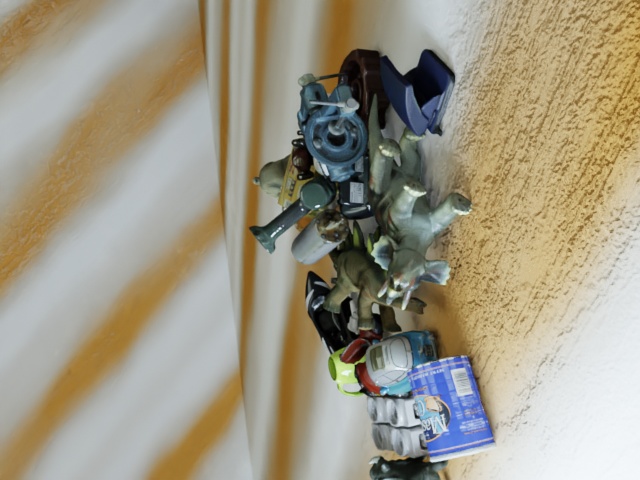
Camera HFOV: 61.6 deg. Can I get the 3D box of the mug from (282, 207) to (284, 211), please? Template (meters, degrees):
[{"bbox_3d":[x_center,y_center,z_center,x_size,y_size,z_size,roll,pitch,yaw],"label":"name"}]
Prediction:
[{"bbox_3d":[-0.052,-0.089,1.493,0.107,0.110,0.080,-102,6,-58],"label":"mug"}]

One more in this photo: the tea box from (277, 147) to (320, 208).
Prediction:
[{"bbox_3d":[-0.036,-0.153,1.367,0.098,0.068,0.169,31,111,34],"label":"tea box"}]

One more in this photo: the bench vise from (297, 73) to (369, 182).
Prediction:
[{"bbox_3d":[0.023,-0.229,0.992,0.240,0.129,0.223,143,119,-77],"label":"bench vise"}]

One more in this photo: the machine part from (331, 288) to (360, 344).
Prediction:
[{"bbox_3d":[0.062,0.179,1.295,0.084,0.039,0.139,2,-107,-70],"label":"machine part"}]

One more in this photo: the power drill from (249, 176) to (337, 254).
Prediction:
[{"bbox_3d":[-0.048,-0.059,1.162,0.086,0.207,0.232,56,-178,-3],"label":"power drill"}]

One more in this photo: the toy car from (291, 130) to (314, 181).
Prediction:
[{"bbox_3d":[-0.038,-0.196,1.207,0.202,0.053,0.089,-86,-14,-69],"label":"toy car"}]

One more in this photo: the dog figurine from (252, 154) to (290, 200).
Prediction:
[{"bbox_3d":[-0.095,-0.199,1.489,0.190,0.172,0.121,118,132,-70],"label":"dog figurine"}]

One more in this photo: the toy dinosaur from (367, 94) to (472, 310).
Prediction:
[{"bbox_3d":[0.135,-0.065,0.926,0.405,0.131,0.192,-102,26,-43],"label":"toy dinosaur"}]

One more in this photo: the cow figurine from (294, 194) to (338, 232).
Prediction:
[{"bbox_3d":[-0.009,-0.067,1.303,0.068,0.167,0.098,27,149,16],"label":"cow figurine"}]

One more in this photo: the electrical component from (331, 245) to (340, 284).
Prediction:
[{"bbox_3d":[0.050,0.061,1.318,0.078,0.045,0.102,-120,31,-48],"label":"electrical component"}]

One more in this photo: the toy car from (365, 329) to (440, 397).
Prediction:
[{"bbox_3d":[0.138,0.222,0.974,0.161,0.103,0.109,-40,50,49],"label":"toy car"}]

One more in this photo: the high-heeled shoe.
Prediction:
[{"bbox_3d":[0.017,0.193,1.363,0.145,0.086,0.248,86,159,-85],"label":"high-heeled shoe"}]

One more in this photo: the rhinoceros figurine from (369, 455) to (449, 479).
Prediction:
[{"bbox_3d":[0.163,0.442,1.001,0.190,0.112,0.073,-31,68,61],"label":"rhinoceros figurine"}]

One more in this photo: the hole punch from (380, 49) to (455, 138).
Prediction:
[{"bbox_3d":[0.150,-0.240,0.887,0.115,0.092,0.142,98,154,-43],"label":"hole punch"}]

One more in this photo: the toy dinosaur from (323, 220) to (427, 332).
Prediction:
[{"bbox_3d":[0.085,0.063,1.114,0.472,0.105,0.198,20,97,65],"label":"toy dinosaur"}]

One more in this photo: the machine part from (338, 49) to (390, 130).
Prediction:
[{"bbox_3d":[0.087,-0.297,1.097,0.179,0.056,0.179,175,90,-72],"label":"machine part"}]

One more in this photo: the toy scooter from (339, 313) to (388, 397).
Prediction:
[{"bbox_3d":[0.099,0.257,1.138,0.135,0.075,0.184,-40,45,28],"label":"toy scooter"}]

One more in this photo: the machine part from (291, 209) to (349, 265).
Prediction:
[{"bbox_3d":[-0.002,-0.004,1.159,0.243,0.079,0.079,135,127,-63],"label":"machine part"}]

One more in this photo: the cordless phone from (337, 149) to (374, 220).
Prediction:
[{"bbox_3d":[0.072,-0.107,1.163,0.184,0.089,0.146,127,144,-77],"label":"cordless phone"}]
